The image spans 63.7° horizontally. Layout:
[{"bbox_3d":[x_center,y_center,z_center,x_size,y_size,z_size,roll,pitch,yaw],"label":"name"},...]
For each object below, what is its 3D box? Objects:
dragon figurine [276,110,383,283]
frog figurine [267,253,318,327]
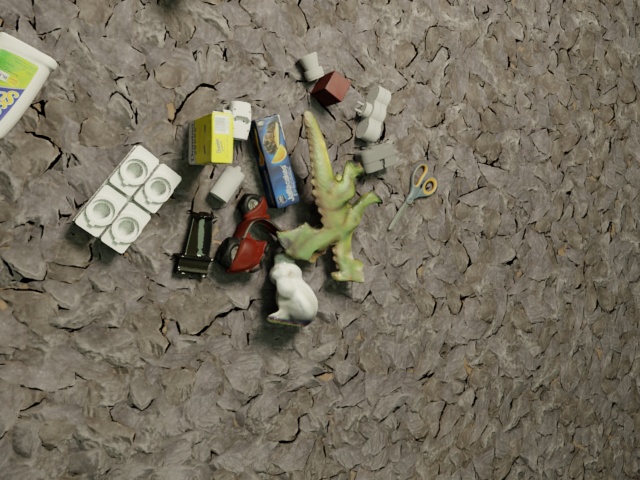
[{"bbox_3d":[0.003,-0.058,1.144,0.246,0.122,0.403,-50,123,-20],"label":"dragon figurine"},{"bbox_3d":[-0.059,0.111,1.155,0.136,0.123,0.161,28,70,-60],"label":"frog figurine"}]
